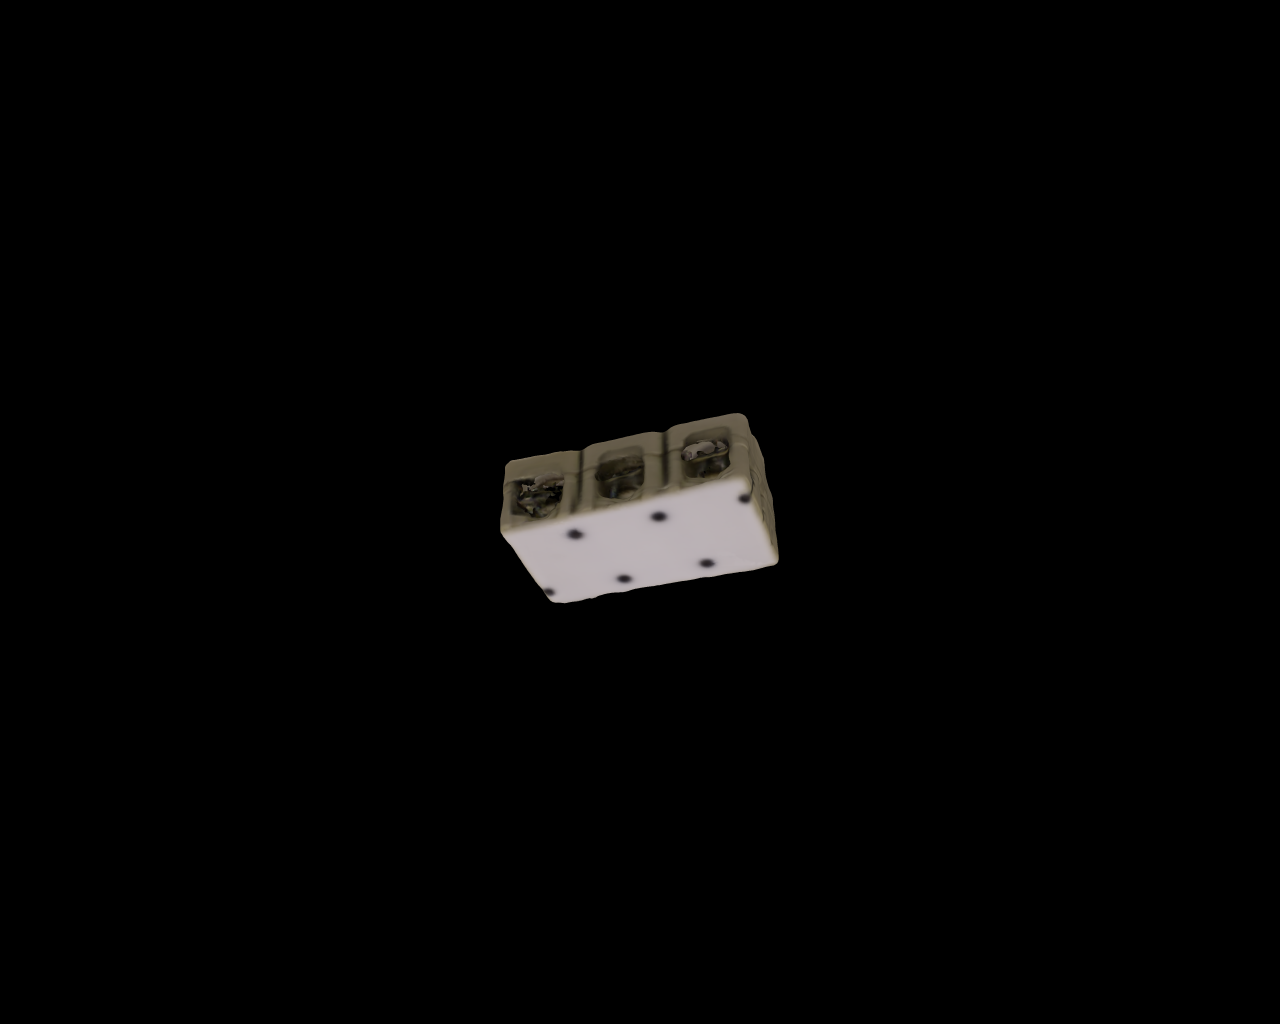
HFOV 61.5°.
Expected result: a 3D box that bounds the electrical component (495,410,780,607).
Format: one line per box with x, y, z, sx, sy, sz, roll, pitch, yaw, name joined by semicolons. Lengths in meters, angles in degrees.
0.001;-0.003;0.650;0.150;0.062;0.089;-11;-39;13;electrical component
